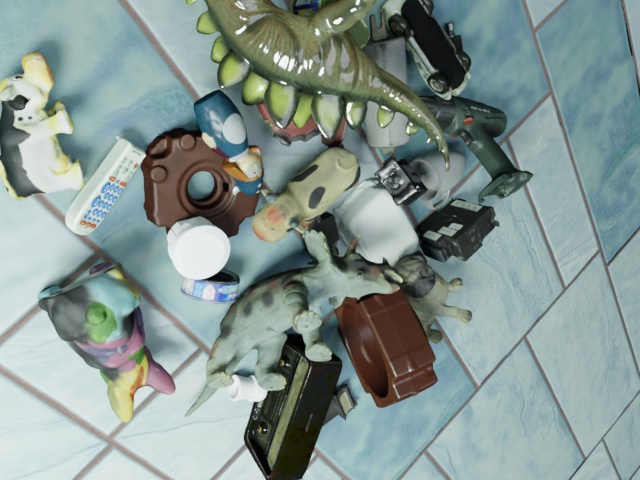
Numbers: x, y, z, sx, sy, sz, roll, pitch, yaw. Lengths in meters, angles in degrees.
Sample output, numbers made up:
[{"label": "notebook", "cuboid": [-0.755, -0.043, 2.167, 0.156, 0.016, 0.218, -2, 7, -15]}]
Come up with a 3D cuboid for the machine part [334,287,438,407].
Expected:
[{"label": "machine part", "cuboid": [0.111, 0.178, 0.935, 0.087, 0.201, 0.201, -19, 161, -16]}]

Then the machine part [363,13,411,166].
[{"label": "machine part", "cuboid": [0.107, -0.241, 0.880, 0.079, 0.079, 0.242, -21, 116, -25]}]

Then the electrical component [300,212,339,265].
[{"label": "electrical component", "cuboid": [-0.001, -0.004, 0.916, 0.078, 0.045, 0.102, -19, 117, -24]}]

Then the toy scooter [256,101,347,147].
[{"label": "toy scooter", "cuboid": [-0.011, -0.192, 0.828, 0.184, 0.075, 0.135, -22, 121, -28]}]

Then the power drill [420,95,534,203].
[{"label": "power drill", "cuboid": [0.268, -0.168, 0.953, 0.232, 0.207, 0.086, -8, 147, -37]}]

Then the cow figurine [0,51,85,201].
[{"label": "cow figurine", "cuboid": [-0.347, -0.134, 0.642, 0.098, 0.068, 0.167, -16, 115, -21]}]

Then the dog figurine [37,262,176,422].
[{"label": "dog figurine", "cuboid": [-0.273, 0.143, 0.724, 0.108, 0.192, 0.219, -32, 106, -26]}]

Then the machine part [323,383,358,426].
[{"label": "machine part", "cuboid": [0.012, 0.345, 1.056, 0.139, 0.039, 0.084, -37, 131, -18]}]

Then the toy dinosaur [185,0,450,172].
[{"label": "toy dinosaur", "cuboid": [-0.010, -0.242, 0.703, 0.471, 0.105, 0.198, 23, 108, -5]}]

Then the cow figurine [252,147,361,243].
[{"label": "cow figurine", "cuboid": [-0.019, -0.066, 0.813, 0.195, 0.127, 0.085, -40, 86, -10]}]

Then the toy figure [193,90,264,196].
[{"label": "toy figure", "cuboid": [-0.116, -0.124, 0.727, 0.064, 0.058, 0.154, -31, 120, -6]}]

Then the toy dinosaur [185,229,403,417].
[{"label": "toy dinosaur", "cuboid": [-0.076, 0.119, 0.846, 0.405, 0.192, 0.131, -29, 127, 20]}]

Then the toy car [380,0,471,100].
[{"label": "toy car", "cuboid": [0.181, -0.325, 0.895, 0.073, 0.056, 0.201, -47, 113, -9]}]

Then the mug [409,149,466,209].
[{"label": "mug", "cuboid": [0.224, -0.117, 0.998, 0.107, 0.081, 0.109, -31, 117, -30]}]

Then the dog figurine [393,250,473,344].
[{"label": "dog figurine", "cuboid": [0.169, 0.106, 1.011, 0.190, 0.121, 0.172, 29, 119, -35]}]

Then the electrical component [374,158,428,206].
[{"label": "electrical component", "cuboid": [0.148, -0.099, 0.937, 0.048, 0.075, 0.119, -39, 166, 24]}]

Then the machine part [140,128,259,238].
[{"label": "machine part", "cuboid": [-0.170, -0.077, 0.778, 0.179, 0.056, 0.179, -12, 114, -29]}]

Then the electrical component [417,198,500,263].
[{"label": "electrical component", "cuboid": [0.257, -0.016, 1.032, 0.134, 0.115, 0.058, -39, 119, -14]}]

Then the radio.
[{"label": "radio", "cuboid": [-0.053, 0.284, 0.934, 0.073, 0.131, 0.229, 14, 99, -35]}]

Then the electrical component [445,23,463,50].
[{"label": "electrical component", "cuboid": [0.224, -0.333, 0.954, 0.063, 0.021, 0.093, -27, 120, -21]}]
